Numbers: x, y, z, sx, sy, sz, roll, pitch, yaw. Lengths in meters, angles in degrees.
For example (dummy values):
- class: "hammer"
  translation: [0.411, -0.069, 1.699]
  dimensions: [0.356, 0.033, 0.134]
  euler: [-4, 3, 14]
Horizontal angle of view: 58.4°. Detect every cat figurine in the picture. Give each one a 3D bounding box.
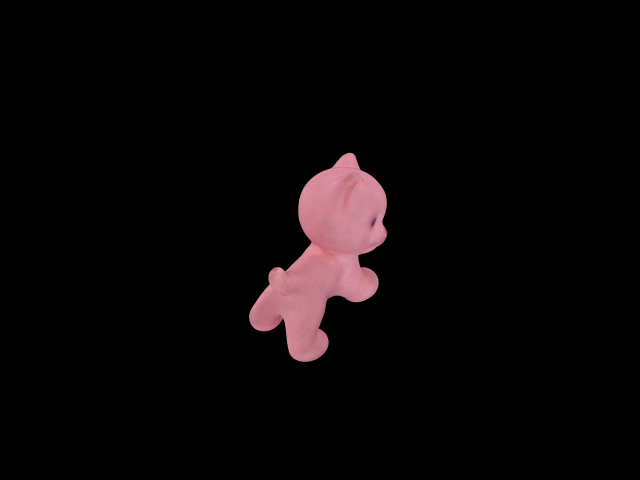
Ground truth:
- class: "cat figurine"
  translation: [0.004, 0.001, 0.400]
  dimensions: [0.067, 0.118, 0.128]
  euler: [27, 53, 23]
